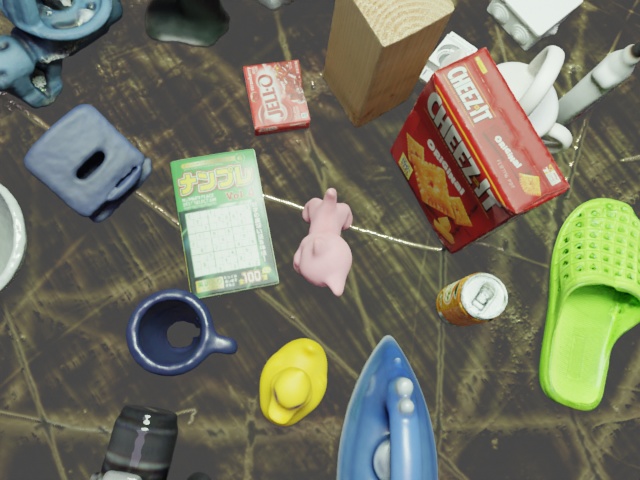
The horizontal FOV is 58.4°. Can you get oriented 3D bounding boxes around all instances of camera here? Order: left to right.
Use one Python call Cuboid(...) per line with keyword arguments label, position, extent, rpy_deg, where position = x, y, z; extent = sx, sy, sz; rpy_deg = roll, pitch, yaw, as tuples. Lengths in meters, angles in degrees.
Cuboid(label="camera", position=(-0.182, 0.253, 0.609), extent=(0.143, 0.101, 0.137), rpy_deg=(12, 78, -2))

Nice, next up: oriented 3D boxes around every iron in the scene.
Cuboid(label="iron", position=(0.081, 0.230, 0.614), extent=(0.118, 0.141, 0.258), rpy_deg=(2, 78, -4))

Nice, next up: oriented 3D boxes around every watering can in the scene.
Cuboid(label="watering can", position=(0.220, -0.160, 0.678), extent=(0.173, 0.194, 0.101), rpy_deg=(10, 78, -2))

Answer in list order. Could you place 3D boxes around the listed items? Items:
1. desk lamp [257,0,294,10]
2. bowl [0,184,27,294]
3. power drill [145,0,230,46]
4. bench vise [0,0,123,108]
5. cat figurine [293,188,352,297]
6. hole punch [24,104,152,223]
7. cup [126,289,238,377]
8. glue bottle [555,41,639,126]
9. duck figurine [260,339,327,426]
Cuboid(label="desk lamp", position=(-0.050, -0.380, 0.691), extent=(0.203, 0.213, 0.118), rpy_deg=(29, 78, 2))
Cuboid(label="bowl", position=(-0.410, 0.009, 0.654), extent=(0.167, 0.074, 0.167), rpy_deg=(1, 78, -4))
Cuboid(label="power drill", position=(-0.179, -0.318, 0.671), extent=(0.229, 0.208, 0.076), rpy_deg=(5, 78, -3))
Cuboid(label="bench vise", position=(-0.317, -0.250, 0.640), extent=(0.121, 0.219, 0.207), rpy_deg=(21, 78, 0))
Cuboid(label="cat figurine", position=(0.006, 0.002, 0.666), extent=(0.067, 0.117, 0.128), rpy_deg=(8, 78, -2))
Cuboid(label="hole punch", position=(-0.269, -0.090, 0.677), extent=(0.101, 0.091, 0.109), rpy_deg=(40, 78, 4))
Cuboid(label="cup", position=(-0.147, 0.108, 0.644), extent=(0.118, 0.095, 0.092), rpy_deg=(13, 78, -2))
Cuboid(label="glue bottle", position=(0.354, -0.202, 0.708), extent=(0.078, 0.173, 0.037), rpy_deg=(-38, 83, -10))
Cuboid(label="duck figurine", position=(-0.029, 0.161, 0.647), extent=(0.077, 0.086, 0.105), rpy_deg=(27, 78, 2))
